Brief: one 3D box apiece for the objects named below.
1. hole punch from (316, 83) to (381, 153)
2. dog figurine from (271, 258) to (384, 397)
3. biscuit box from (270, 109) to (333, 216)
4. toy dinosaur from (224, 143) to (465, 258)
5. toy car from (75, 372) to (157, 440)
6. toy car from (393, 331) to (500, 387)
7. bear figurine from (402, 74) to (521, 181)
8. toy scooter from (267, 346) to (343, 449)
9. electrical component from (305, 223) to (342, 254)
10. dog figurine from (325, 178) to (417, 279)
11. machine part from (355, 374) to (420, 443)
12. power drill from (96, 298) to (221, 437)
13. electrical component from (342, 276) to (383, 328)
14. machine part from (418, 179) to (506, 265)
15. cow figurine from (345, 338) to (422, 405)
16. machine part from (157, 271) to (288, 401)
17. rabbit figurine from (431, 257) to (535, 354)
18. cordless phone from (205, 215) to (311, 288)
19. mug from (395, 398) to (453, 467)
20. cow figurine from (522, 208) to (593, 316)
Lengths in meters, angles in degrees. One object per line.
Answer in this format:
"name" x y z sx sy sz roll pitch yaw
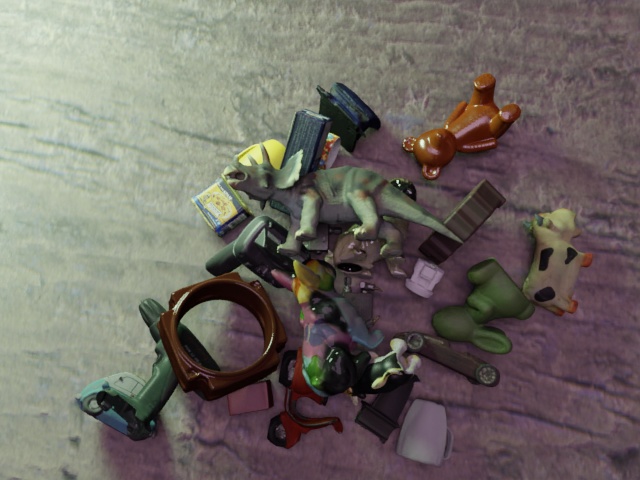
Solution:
"hole punch" 0.064 -0.257 1.083 0.092 0.115 0.142 -38 79 -12
"dog figurine" -0.007 0.138 0.941 0.219 0.108 0.191 49 52 -12
"biscuit box" -0.039 -0.146 1.042 0.063 0.059 0.202 24 114 9
"toy dinosaur" 0.040 -0.072 0.945 0.405 0.131 0.192 3 69 -3
"toy car" -0.365 0.302 1.004 0.162 0.109 0.103 28 64 0
"toy car" 0.233 0.212 0.987 0.202 0.089 0.053 25 82 10
"bear figurine" 0.269 -0.215 1.053 0.196 0.131 0.120 -26 70 -8
"toy scooter" -0.017 0.295 0.994 0.135 0.075 0.184 10 79 0
"electrical component" -0.002 -0.003 1.079 0.094 0.021 0.063 -1 79 3
"dog figurine" 0.101 -0.031 1.050 0.172 0.121 0.190 5 65 1
"machine part" 0.129 0.300 1.003 0.084 0.039 0.139 35 84 15
"power drill" -0.305 0.237 0.985 0.232 0.207 0.086 41 128 2
"electrical component" 0.078 0.124 1.037 0.078 0.045 0.102 9 79 4
"machine part" 0.260 -0.030 0.991 0.179 0.179 0.056 -45 83 -5
"cow figurine" 0.091 0.246 0.953 0.167 0.098 0.068 -34 92 31
"machine part" -0.177 0.170 0.978 0.201 0.087 0.201 -18 68 -27
"rabbit figurine" 0.297 0.135 1.003 0.170 0.121 0.159 -39 86 14
"cordless phone" -0.125 0.049 1.047 0.184 0.146 0.089 -31 35 30
"mug" 0.199 0.348 0.970 0.109 0.081 0.107 20 73 -17
"cow figurine" 0.438 0.032 1.015 0.127 0.085 0.195 21 81 1
